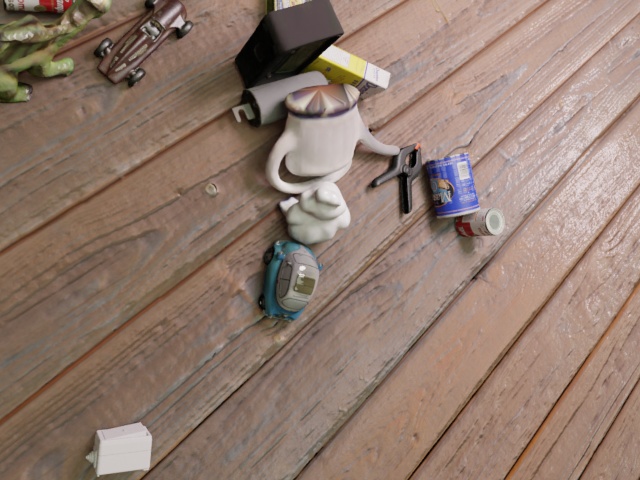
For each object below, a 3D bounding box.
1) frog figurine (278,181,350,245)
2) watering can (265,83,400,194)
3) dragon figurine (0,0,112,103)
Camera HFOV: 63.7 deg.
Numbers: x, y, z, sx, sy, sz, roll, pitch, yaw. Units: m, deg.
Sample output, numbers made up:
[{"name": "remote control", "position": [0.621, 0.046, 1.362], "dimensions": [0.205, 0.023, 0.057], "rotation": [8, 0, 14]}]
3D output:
[{"name": "frog figurine", "position": [0.003, -0.051, 1.011], "dimensions": [0.137, 0.159, 0.123], "rotation": [11, 84, -29]}, {"name": "watering can", "position": [0.038, -0.215, 1.052], "dimensions": [0.351, 0.105, 0.219], "rotation": [-23, 136, -29]}, {"name": "dragon figurine", "position": [-0.461, -0.260, 0.726], "dimensions": [0.416, 0.242, 0.120], "rotation": [-46, 114, -26]}]
